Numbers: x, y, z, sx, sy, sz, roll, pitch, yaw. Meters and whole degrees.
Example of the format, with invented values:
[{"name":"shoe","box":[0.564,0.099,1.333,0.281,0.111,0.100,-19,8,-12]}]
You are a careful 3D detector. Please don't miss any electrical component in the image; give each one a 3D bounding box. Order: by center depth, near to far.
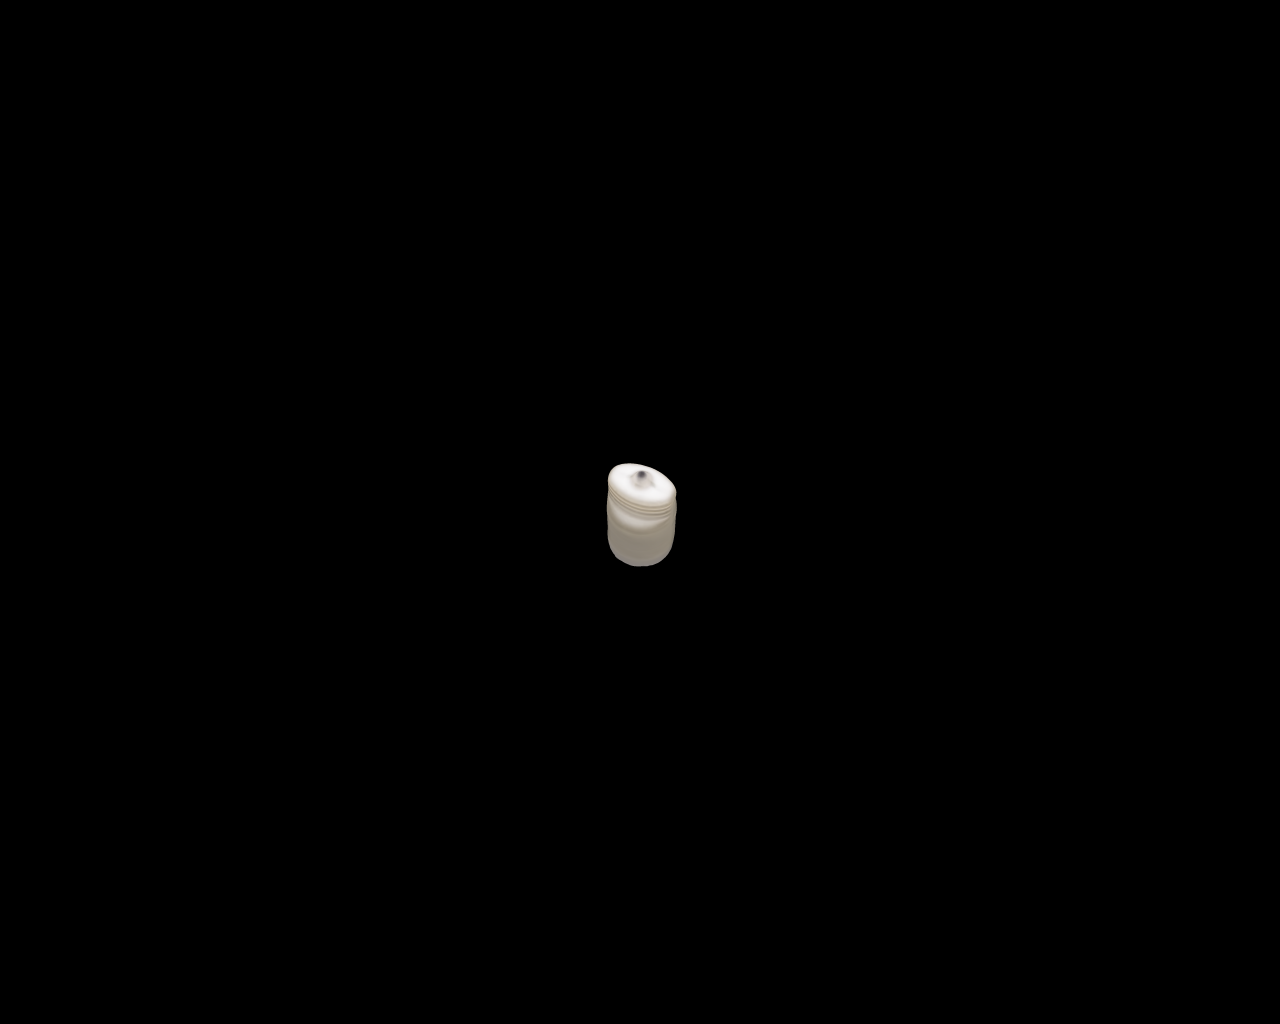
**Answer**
[{"name":"electrical component","box":[0.001,-0.003,0.650,0.043,0.043,0.080,0,-30,0]}]
